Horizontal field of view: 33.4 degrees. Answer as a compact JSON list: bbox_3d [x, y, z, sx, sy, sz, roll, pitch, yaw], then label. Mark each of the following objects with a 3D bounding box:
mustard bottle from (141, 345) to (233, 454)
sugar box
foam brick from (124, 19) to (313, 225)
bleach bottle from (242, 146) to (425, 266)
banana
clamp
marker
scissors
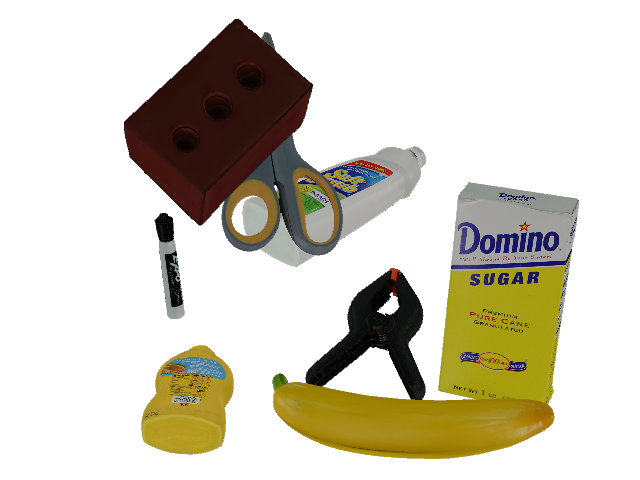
[{"bbox_3d":[-0.157,0.184,1.310,0.096,0.058,0.191,2,25,1],"label":"mustard bottle"},{"bbox_3d":[0.152,0.047,0.871,0.093,0.176,0.048,9,24,18],"label":"sugar box"},{"bbox_3d":[-0.050,-0.057,0.520,0.053,0.078,0.051,42,-14,5],"label":"foam brick"},{"bbox_3d":[0.030,-0.059,1.312,0.250,0.068,0.103,-31,44,-34],"label":"bleach bottle"},{"bbox_3d":[0.048,0.113,0.694,0.198,0.037,0.069,6,31,20],"label":"banana"},{"bbox_3d":[0.070,0.100,1.097,0.120,0.171,0.039,16,-39,18],"label":"clamp"},{"bbox_3d":[-0.158,0.027,1.121,0.020,0.121,0.020,-2,28,1],"label":"marker"},{"bbox_3d":[-0.047,-0.070,0.802,0.096,0.202,0.016,-19,-27,-12],"label":"scissors"}]
